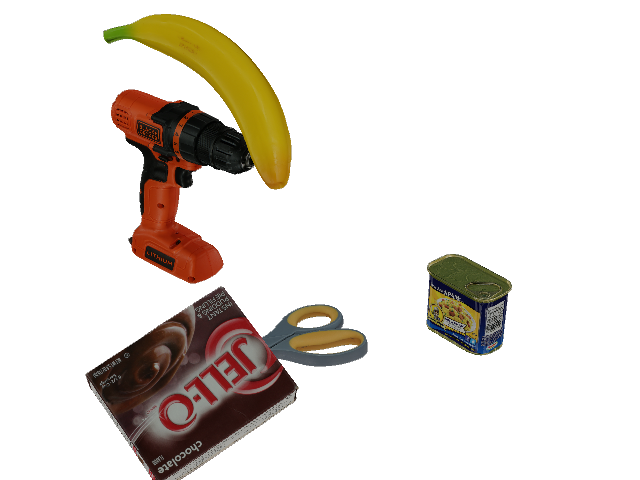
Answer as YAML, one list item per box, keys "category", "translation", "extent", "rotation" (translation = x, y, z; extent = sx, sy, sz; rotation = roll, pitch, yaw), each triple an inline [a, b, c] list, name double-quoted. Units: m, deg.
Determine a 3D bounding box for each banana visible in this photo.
- category: "banana"
  translation: [-0.080, -0.122, 0.840]
  extent: [0.198, 0.069, 0.037]
  rotation: [41, -5, 16]

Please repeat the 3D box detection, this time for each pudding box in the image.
- category: "pudding box"
  translation: [-0.085, 0.099, 0.715]
  extent: [0.113, 0.090, 0.039]
  rotation: [-34, -20, -15]

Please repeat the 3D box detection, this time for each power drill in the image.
- category: "power drill"
  translation: [-0.140, -0.052, 1.112]
  extent: [0.185, 0.188, 0.057]
  rotation: [25, 36, 32]

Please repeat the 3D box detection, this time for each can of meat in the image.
- category: "can of meat"
  translation: [0.172, 0.077, 1.257]
  extent: [0.057, 0.084, 0.102]
  rotation: [-23, 38, -34]

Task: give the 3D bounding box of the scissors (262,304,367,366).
- category: "scissors"
  translation: [-0.059, 0.089, 0.966]
  extent: [0.201, 0.016, 0.096]
  rotation: [-1, 28, -1]
